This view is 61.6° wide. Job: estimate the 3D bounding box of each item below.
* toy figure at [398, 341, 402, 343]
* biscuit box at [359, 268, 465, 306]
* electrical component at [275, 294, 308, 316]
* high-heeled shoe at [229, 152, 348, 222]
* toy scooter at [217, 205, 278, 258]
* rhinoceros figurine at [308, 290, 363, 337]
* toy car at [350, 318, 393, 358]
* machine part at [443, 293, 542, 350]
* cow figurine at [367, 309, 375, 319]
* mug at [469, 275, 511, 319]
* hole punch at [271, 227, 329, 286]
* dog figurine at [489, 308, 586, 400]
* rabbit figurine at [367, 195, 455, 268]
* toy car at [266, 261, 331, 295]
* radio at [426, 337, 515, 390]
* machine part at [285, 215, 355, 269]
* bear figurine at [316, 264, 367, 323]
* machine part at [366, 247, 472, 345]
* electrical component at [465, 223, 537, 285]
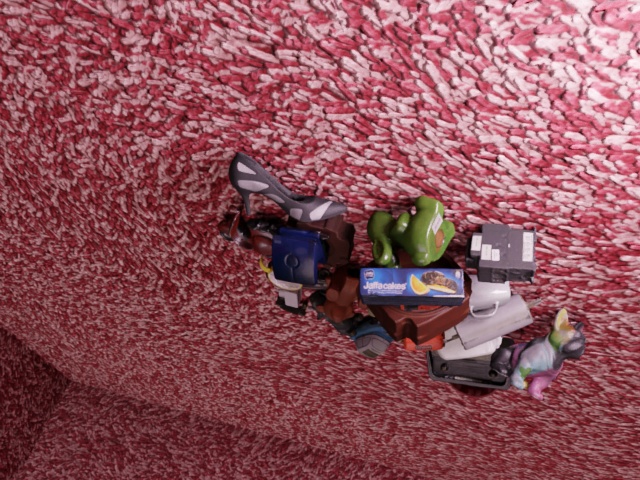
[{"bbox_3d":[0.251,0.225,1.445,0.089,0.082,0.180,21,144,-3],"label":"toy figure"},{"bbox_3d":[0.178,0.092,1.058,0.203,0.059,0.062,0,157,8],"label":"biscuit box"},{"bbox_3d":[-0.083,0.194,1.602,0.102,0.045,0.078,24,175,-3],"label":"electrical component"},{"bbox_3d":[-0.066,-0.117,1.135,0.249,0.086,0.145,-1,114,-1],"label":"high-heeled shoe"},{"bbox_3d":[-0.165,-0.027,1.287,0.184,0.075,0.135,18,147,10],"label":"toy scooter"},{"bbox_3d":[0.041,0.207,1.537,0.112,0.073,0.190,3,147,42],"label":"rhinoceros figurine"},{"bbox_3d":[0.157,0.291,1.570,0.109,0.103,0.162,31,147,-21],"label":"toy car"},{"bbox_3d":[0.403,0.192,1.257,0.243,0.079,0.079,-26,133,9],"label":"machine part"},{"bbox_3d":[0.178,0.144,1.363,0.127,0.085,0.195,19,149,-12],"label":"cow figurine"},{"bbox_3d":[0.377,0.126,1.219,0.107,0.110,0.080,-7,136,12],"label":"mug"},{"bbox_3d":[-0.050,0.036,1.212,0.142,0.092,0.115,10,140,22],"label":"hole punch"},{"bbox_3d":[0.534,0.262,1.297,0.108,0.219,0.192,35,-178,-19],"label":"dog figurine"},{"bbox_3d":[0.169,-0.003,1.107,0.170,0.159,0.121,11,160,40],"label":"rabbit figurine"},{"bbox_3d":[-0.051,0.106,1.446,0.202,0.053,0.089,12,144,12],"label":"toy car"},{"bbox_3d":[0.410,0.327,1.472,0.230,0.073,0.131,3,109,25],"label":"radio"},{"bbox_3d":[-0.003,-0.004,1.255,0.179,0.056,0.179,14,146,9],"label":"machine part"},{"bbox_3d":[0.055,0.159,1.377,0.120,0.132,0.195,17,129,-5],"label":"bear figurine"},{"bbox_3d":[0.205,0.106,1.150,0.201,0.201,0.087,-25,139,-15],"label":"machine part"},{"bbox_3d":[0.358,0.026,1.065,0.134,0.115,0.058,5,141,20],"label":"electrical component"}]
